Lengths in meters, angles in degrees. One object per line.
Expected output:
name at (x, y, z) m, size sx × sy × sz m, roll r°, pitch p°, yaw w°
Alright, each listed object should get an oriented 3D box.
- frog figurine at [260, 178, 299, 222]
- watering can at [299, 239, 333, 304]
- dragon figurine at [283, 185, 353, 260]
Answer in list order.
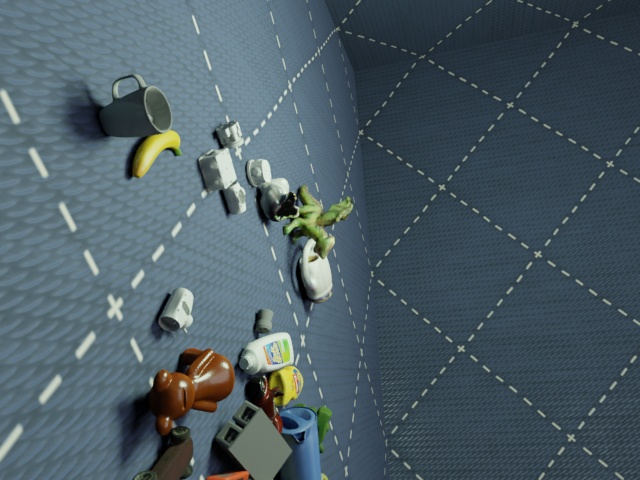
frog figurine at (-0.142, -0.137, 1.609) m, size 0.162 × 0.123 × 0.135 m, roll 48°, pitch 0°, yaw 39°
watering can at (-0.009, 0.092, 1.909) m, size 0.354 × 0.104 × 0.221 m, roll -63°, pitch 143°, yaw -65°
dragon figurine at (0.006, -0.092, 1.820) m, size 0.421 × 0.242 × 0.119 m, roll -80°, pitch 153°, yaw -44°
